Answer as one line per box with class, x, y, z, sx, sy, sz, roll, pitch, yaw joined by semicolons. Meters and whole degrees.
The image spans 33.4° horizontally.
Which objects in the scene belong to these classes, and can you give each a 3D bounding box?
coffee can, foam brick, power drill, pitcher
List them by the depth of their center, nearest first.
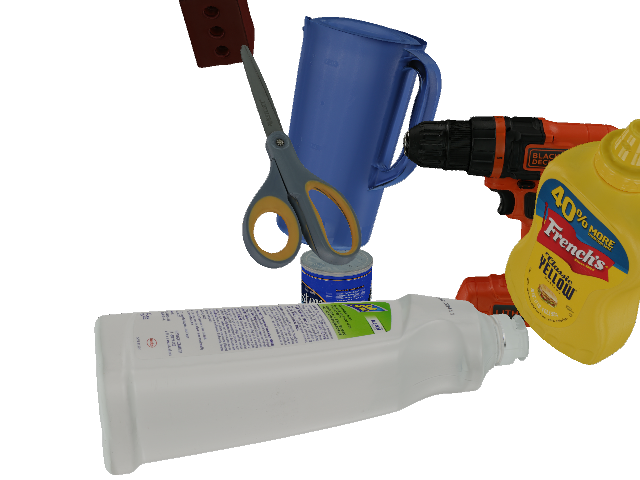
power drill;0.160;-0.017;0.926;0.184;0.188;0.057;3;27;3
foam brick;-0.092;-0.202;0.959;0.053;0.051;0.078;-7;-42;6
pitcher;0.033;-0.114;1.157;0.145;0.243;0.149;9;18;-7
coffee can;0.023;0.090;1.524;0.103;0.140;0.103;0;20;0

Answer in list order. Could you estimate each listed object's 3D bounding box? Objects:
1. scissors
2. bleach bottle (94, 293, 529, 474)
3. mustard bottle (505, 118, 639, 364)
scissors;-0.044;-0.059;0.807;0.096;0.202;0.016;-26;-19;-25
bleach bottle;0.000;0.072;0.613;0.250;0.068;0.102;-5;22;-11
mustard bottle;0.177;-0.006;0.680;0.058;0.096;0.192;-25;-31;-22
